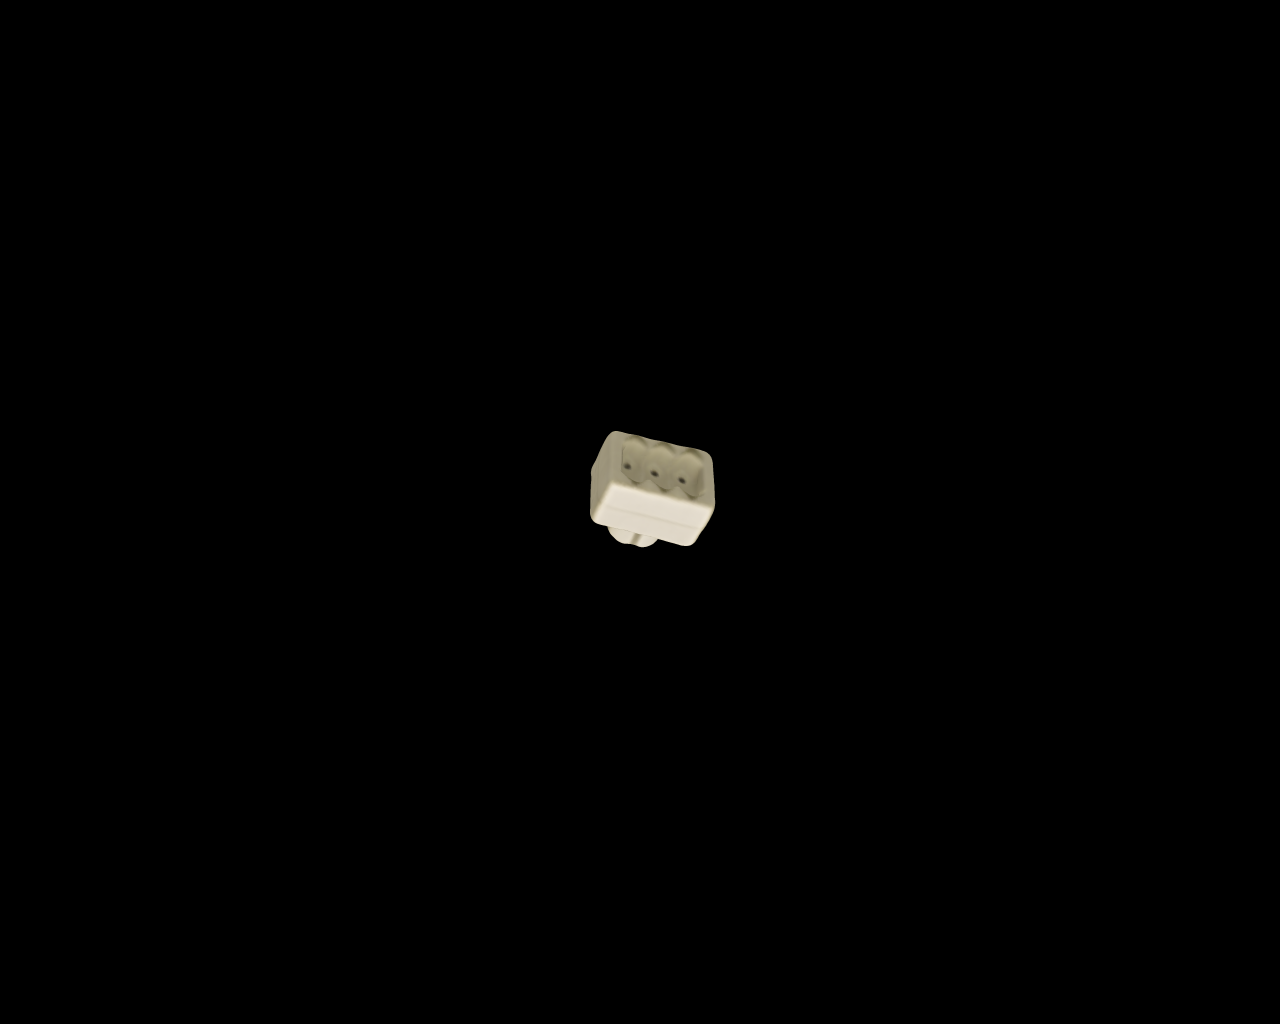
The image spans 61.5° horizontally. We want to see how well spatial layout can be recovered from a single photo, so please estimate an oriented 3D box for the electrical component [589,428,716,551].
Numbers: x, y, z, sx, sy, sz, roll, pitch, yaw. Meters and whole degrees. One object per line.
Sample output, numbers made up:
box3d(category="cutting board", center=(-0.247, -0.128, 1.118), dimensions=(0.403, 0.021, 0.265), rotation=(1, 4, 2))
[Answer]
box3d(category="electrical component", center=(0.001, -0.003, 0.650), dimensions=(0.066, 0.047, 0.076), rotation=(14, -43, -15))
